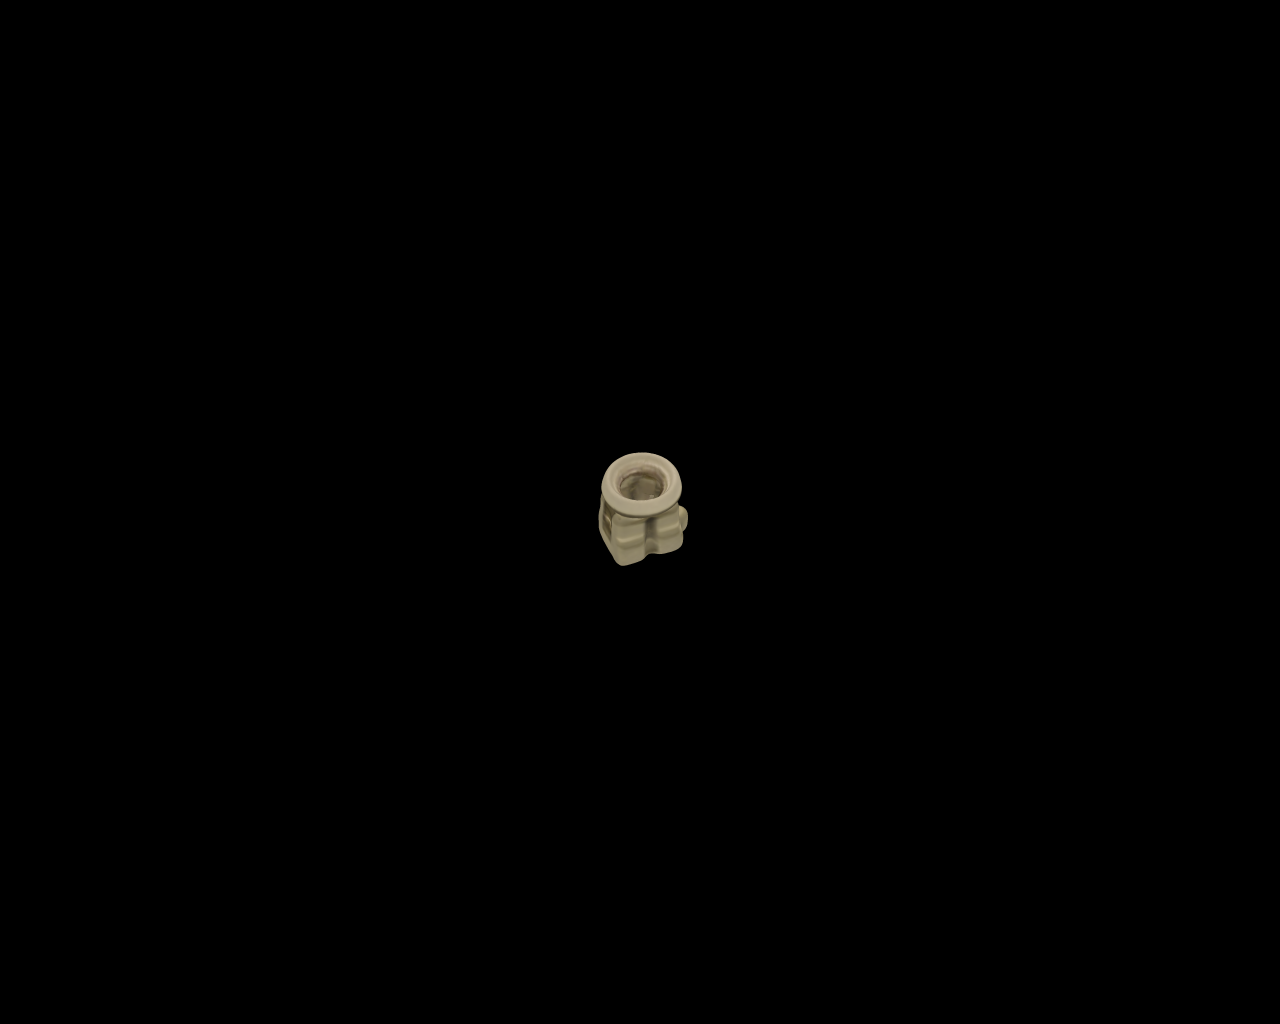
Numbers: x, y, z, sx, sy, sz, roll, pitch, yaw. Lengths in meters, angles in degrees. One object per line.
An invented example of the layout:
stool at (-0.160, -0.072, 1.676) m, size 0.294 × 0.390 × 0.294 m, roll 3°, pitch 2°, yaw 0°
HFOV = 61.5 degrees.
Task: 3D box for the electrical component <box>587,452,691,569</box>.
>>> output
electrical component at (0.001, -0.003, 0.650) m, size 0.066 × 0.055 × 0.048 m, roll -17°, pitch 48°, yaw -16°
